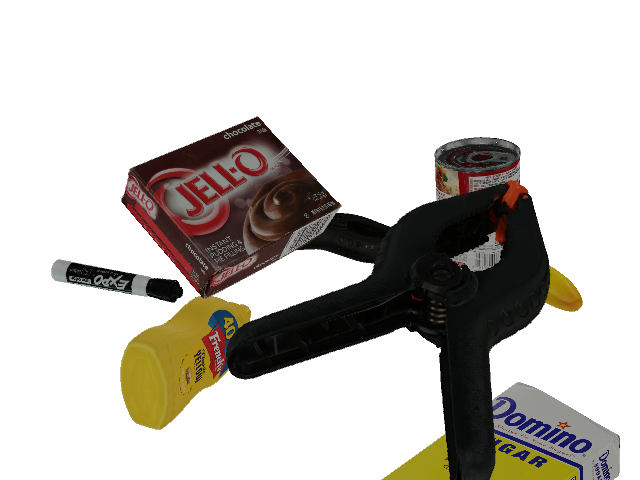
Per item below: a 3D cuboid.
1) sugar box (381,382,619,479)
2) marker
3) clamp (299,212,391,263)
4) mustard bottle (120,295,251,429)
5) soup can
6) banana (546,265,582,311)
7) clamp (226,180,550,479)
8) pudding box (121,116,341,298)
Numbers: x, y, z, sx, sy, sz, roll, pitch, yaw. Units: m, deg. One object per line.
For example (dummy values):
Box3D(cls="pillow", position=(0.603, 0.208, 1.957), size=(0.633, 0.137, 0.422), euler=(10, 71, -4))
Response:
Box3D(cls="sugar box", position=(0.111, 0.169, 0.723), size=(0.176, 0.048, 0.093), euler=(-32, 38, -28))
Box3D(cls="marker", position=(-0.170, 0.034, 0.896), size=(0.121, 0.020, 0.020), euler=(9, 3, 21))
Box3D(cls="clamp", position=(0.008, -0.007, 1.195), size=(0.210, 0.036, 0.164), euler=(15, 21, -5))
Box3D(cls="mustard bottle", position=(-0.128, 0.111, 1.104), size=(0.058, 0.096, 0.191), euler=(10, 24, 25))
Box3D(cls="soup can", position=(0.129, -0.024, 0.865), size=(0.068, 0.102, 0.068), euler=(-5, 25, 2))
Box3D(cls="banana", position=(0.184, 0.035, 1.098), size=(0.198, 0.037, 0.069), euler=(11, 38, 33))
Box3D(cls="clamp", position=(0.057, 0.034, 0.465), size=(0.120, 0.039, 0.171), euler=(37, 55, 23))
Box3D(cls="pudding box", position=(-0.057, -0.024, 0.691), size=(0.113, 0.090, 0.039), euler=(-27, -22, -40))
